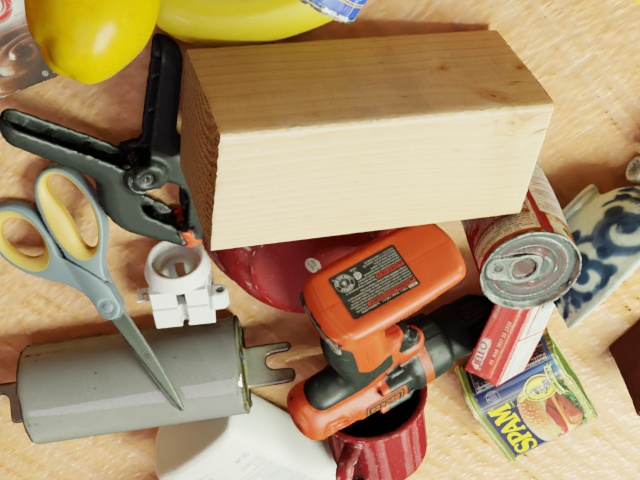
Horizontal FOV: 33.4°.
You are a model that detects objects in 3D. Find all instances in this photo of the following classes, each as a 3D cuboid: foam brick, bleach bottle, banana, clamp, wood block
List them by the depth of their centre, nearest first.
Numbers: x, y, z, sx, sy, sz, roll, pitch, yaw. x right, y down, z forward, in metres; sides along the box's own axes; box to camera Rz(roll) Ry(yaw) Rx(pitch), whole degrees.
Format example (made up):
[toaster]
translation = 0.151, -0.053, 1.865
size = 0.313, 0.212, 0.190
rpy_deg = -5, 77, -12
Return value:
[banana]
translation = -0.020, -0.155, 0.640
size = 0.198, 0.037, 0.069
rpy_deg = -13, 132, 3
[wood block]
translation = 0.024, -0.066, 0.661
size = 0.205, 0.090, 0.091
rpy_deg = -7, 134, -17
[clamp]
translation = -0.128, -0.050, 0.700
size = 0.120, 0.039, 0.171
rpy_deg = -16, 137, 0
[foam brick]
translation = 0.283, 0.108, 0.876
size = 0.051, 0.078, 0.053
rpy_deg = 26, 123, -24
[bleach bottle]
translation = -0.018, 0.211, 0.936
size = 0.103, 0.068, 0.250
rpy_deg = -35, 129, 28

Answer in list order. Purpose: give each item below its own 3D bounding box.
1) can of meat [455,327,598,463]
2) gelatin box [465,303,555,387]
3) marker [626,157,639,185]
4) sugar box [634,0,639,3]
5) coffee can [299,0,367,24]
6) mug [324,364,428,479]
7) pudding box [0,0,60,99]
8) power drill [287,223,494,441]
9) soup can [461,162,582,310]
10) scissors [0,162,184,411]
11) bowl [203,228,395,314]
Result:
[can of meat]
translation = 0.174, 0.130, 0.895
size = 0.084, 0.057, 0.102
rpy_deg = -29, 128, 13
[gelatin box]
translation = 0.147, 0.067, 0.809
size = 0.030, 0.089, 0.073
rpy_deg = 28, 103, 22
[marker]
translation = 0.280, -0.033, 0.795
size = 0.121, 0.020, 0.020
rpy_deg = 20, 125, -22
[sugar box]
translation = 0.171, -0.201, 0.620
size = 0.176, 0.048, 0.093
rpy_deg = 17, 129, -23
[coffee can]
translation = 0.017, -0.199, 0.550
size = 0.102, 0.103, 0.140
rpy_deg = 27, 112, -27
[mug]
translation = 0.041, 0.157, 0.865
size = 0.093, 0.117, 0.081
rpy_deg = 9, 139, 19
[pudding box]
translation = -0.204, -0.131, 0.636
size = 0.113, 0.039, 0.090
rpy_deg = -20, 129, 9
[power drill]
translation = 0.058, 0.062, 0.766
size = 0.184, 0.057, 0.188
rpy_deg = -29, 152, -14
[soup can]
translation = 0.133, -0.011, 0.739
size = 0.068, 0.102, 0.068
rpy_deg = -4, 130, -5
[scissors]
translation = -0.170, 0.042, 0.761
size = 0.096, 0.016, 0.202
rpy_deg = -10, 110, 15
[bowl]
translation = -0.005, 0.001, 0.763
size = 0.162, 0.055, 0.162
rpy_deg = -3, 130, -4
